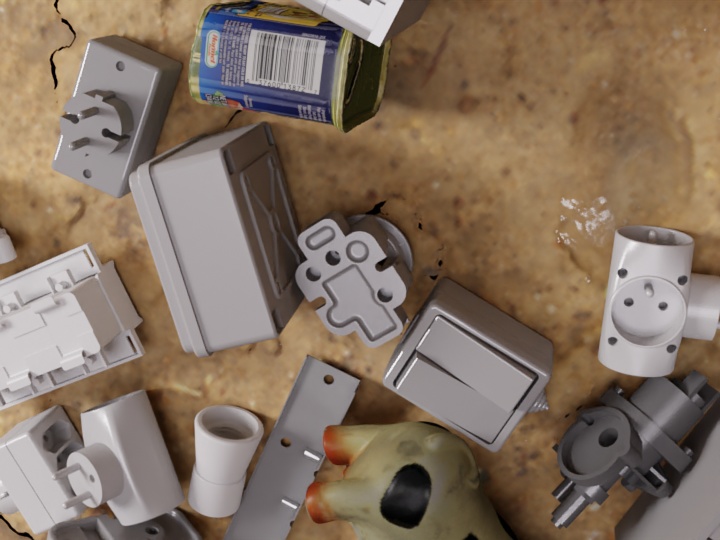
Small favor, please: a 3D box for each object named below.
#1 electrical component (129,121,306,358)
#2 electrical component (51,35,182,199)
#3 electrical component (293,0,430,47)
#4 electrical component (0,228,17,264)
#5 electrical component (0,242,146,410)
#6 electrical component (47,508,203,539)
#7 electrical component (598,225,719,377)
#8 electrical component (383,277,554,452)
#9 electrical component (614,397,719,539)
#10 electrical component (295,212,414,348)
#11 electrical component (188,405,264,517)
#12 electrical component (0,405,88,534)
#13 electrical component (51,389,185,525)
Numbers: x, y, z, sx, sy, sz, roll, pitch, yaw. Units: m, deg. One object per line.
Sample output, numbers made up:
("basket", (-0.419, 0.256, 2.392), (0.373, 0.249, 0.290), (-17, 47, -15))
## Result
("electrical component", (-0.074, -0.021, 0.611), (0.056, 0.108, 0.108), (-13, 104, 12))
("electrical component", (-0.149, -0.086, 0.624), (0.047, 0.075, 0.083), (24, 110, 4))
("electrical component", (0.014, -0.170, 0.526), (0.062, 0.150, 0.089), (29, 110, 0))
("electrical component", (-0.257, -0.027, 0.680), (0.066, 0.048, 0.055), (-10, 112, 14))
("electrical component", (-0.210, 0.043, 0.682), (0.121, 0.063, 0.078), (-21, 101, 17))
("electrical component", (-0.157, 0.197, 0.701), (0.054, 0.095, 0.059), (35, 117, 44))
("electrical component", (0.179, 0.019, 0.606), (0.079, 0.044, 0.077), (7, 108, 9))
("electrical component", (0.069, 0.060, 0.632), (0.096, 0.061, 0.061), (32, 110, 1))
("electrical component", (0.222, 0.119, 0.595), (0.060, 0.105, 0.186), (32, 110, 1))
("electrical component", (0.000, 0.000, 0.630), (0.058, 0.057, 0.078), (-31, 99, 18))
("electrical component", (-0.090, 0.126, 0.695), (0.044, 0.044, 0.065), (17, 114, 6))
("electrical component", (-0.224, 0.140, 0.723), (0.077, 0.047, 0.065), (-25, 100, 17))
("electrical component", (-0.158, 0.125, 0.682), (0.043, 0.079, 0.077), (-18, 92, 45))
